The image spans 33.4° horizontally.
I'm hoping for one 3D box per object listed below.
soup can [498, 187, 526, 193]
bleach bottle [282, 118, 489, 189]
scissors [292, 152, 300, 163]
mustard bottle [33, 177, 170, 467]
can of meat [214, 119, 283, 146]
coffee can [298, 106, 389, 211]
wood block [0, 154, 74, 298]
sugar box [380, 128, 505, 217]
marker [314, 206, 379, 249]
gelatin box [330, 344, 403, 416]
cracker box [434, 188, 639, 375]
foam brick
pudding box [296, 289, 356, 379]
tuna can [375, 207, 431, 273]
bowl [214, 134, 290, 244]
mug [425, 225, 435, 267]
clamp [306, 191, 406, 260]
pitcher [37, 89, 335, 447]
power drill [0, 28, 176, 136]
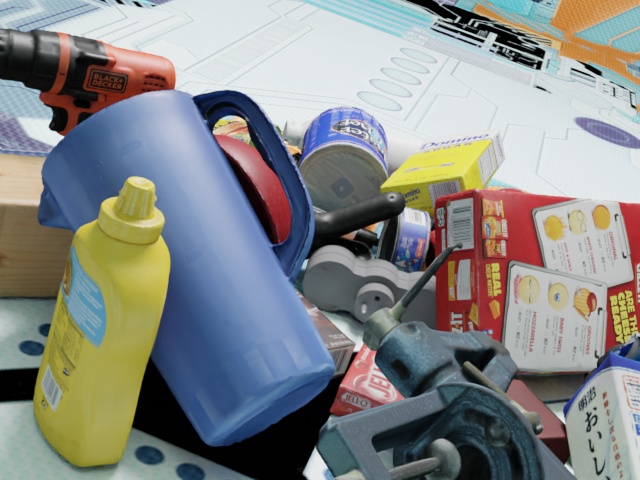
[{"bbox_3d":[0.218,-0.013,1.239,0.068,0.068,0.102,20,25,4],"label":"soup can"},{"bbox_3d":[0.078,-0.104,1.315,0.250,0.068,0.103,13,-2,-11],"label":"bleach bottle"},{"bbox_3d":[-0.039,-0.065,1.228,0.096,0.016,0.201,28,26,23],"label":"scissors"},{"bbox_3d":[-0.140,0.047,0.699,0.058,0.192,0.096,2,29,-32],"label":"mustard bottle"},{"bbox_3d":[-0.097,-0.100,1.181,0.084,0.057,0.102,7,19,22],"label":"can of meat"},{"bbox_3d":[0.027,-0.083,1.206,0.102,0.103,0.140,17,24,-4],"label":"coffee can"},{"bbox_3d":[-0.226,-0.011,0.886,0.205,0.091,0.090,3,29,-32],"label":"wood block"},{"bbox_3d":[0.138,-0.075,1.166,0.093,0.048,0.176,-7,21,24],"label":"sugar box"},{"bbox_3d":[0.009,-0.020,1.145,0.121,0.020,0.020,23,23,-8],"label":"marker"},{"bbox_3d":[0.056,0.124,0.875,0.073,0.030,0.089,22,24,9],"label":"gelatin box"},{"bbox_3d":[0.207,0.043,0.993,0.213,0.164,0.072,3,-7,-32],"label":"cracker box"},{"bbox_3d":[0.156,0.155,0.855,0.051,0.053,0.078,2,28,-33],"label":"foam brick"},{"bbox_3d":[-0.042,0.083,0.882,0.113,0.039,0.090,-4,33,-40],"label":"pudding box"},{"bbox_3d":[0.082,0.009,1.071,0.033,0.086,0.086,13,24,-9],"label":"tuna can"},{"bbox_3d":[-0.075,-0.032,0.943,0.162,0.162,0.055,34,49,30],"label":"bowl"},{"bbox_3d":[0.151,0.012,1.085,0.081,0.093,0.117,-20,44,-7],"label":"mug"},{"bbox_3d":[-0.007,0.001,1.041,0.171,0.120,0.039,-8,57,-11],"label":"clamp"},{"bbox_3d":[-0.083,0.016,0.775,0.144,0.149,0.243,-18,70,-42],"label":"pitcher"},{"bbox_3d":[-0.231,-0.089,0.931,0.184,0.188,0.057,7,28,-29],"label":"power drill"}]
